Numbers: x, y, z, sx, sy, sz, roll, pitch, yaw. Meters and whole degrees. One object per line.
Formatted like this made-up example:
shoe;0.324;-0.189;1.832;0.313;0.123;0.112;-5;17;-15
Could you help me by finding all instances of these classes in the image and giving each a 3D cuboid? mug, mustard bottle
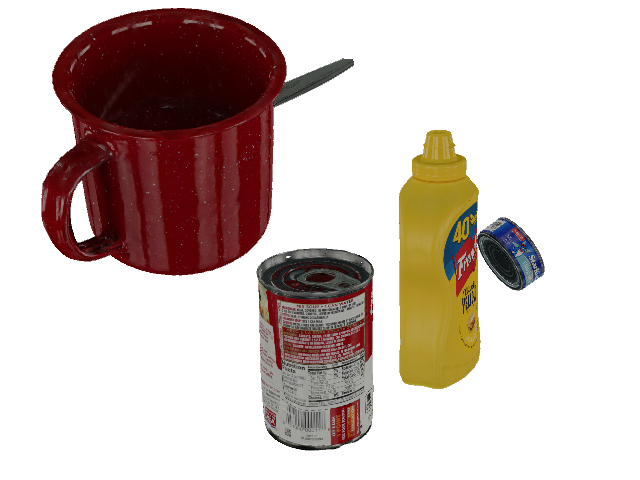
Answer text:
mug;-0.068;-0.033;0.446;0.093;0.081;0.117;26;48;24
mustard bottle;0.092;0.010;0.822;0.058;0.192;0.096;7;21;26

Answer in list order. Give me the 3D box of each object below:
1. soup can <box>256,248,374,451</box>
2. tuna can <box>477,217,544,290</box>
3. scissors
soup can;-0.002;0.064;0.631;0.068;0.102;0.068;-1;21;0
tuna can;0.225;0.017;1.271;0.033;0.086;0.086;-34;8;-13
scissors;-0.069;-0.117;0.858;0.096;0.201;0.016;37;-32;13
